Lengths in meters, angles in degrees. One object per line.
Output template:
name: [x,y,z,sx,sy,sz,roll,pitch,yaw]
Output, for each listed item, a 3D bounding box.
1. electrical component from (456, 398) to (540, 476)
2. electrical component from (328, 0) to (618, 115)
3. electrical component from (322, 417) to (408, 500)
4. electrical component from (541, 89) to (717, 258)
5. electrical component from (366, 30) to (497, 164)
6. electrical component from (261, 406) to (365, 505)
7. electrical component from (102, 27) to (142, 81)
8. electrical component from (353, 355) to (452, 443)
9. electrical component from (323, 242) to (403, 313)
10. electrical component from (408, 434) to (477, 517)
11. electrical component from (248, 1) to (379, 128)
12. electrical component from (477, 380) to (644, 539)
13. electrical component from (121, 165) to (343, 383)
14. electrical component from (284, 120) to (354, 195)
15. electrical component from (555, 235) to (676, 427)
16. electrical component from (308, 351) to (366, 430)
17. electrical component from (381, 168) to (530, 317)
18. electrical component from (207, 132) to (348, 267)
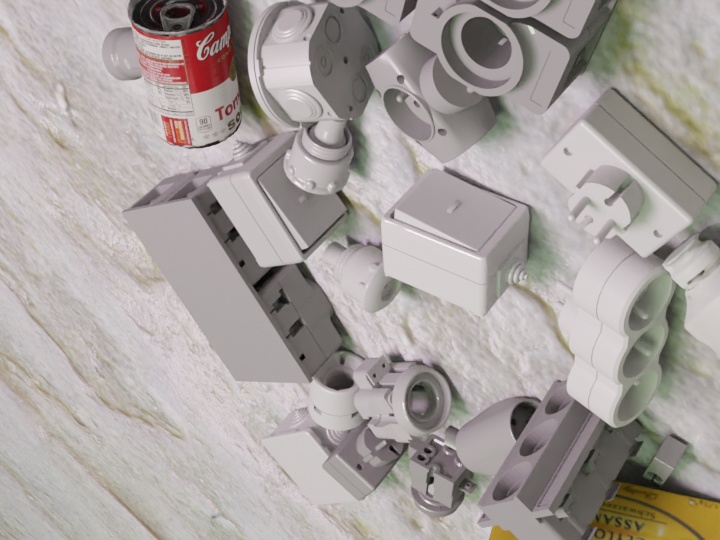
electrical component: [0.126,0.144,0.845,0.079,0.043,0.077,46,145,-5]
electrical component: [0.045,-0.176,0.573,0.186,0.060,0.105,34,144,13]
electrical component: [0.014,0.156,0.950,0.047,0.065,0.076,42,146,2]
electrical component: [0.142,-0.043,0.602,0.083,0.075,0.047,43,146,1]
electrical component: [0.050,-0.110,0.643,0.077,0.044,0.079,50,159,-10]
electrical component: [-0.033,0.175,1.033,0.099,0.048,0.100,52,145,-12]
electrical component: [-0.165,-0.165,0.815,0.046,0.040,0.040,4,130,36]
electrical component: [0.037,0.107,0.883,0.057,0.058,0.078,-8,120,52]
electrical component: [0.000,0.000,0.819,0.062,0.048,0.048,32,145,28]
electrical component: [0.070,0.183,0.942,0.066,0.048,0.055,25,134,24]
electrical component: [-0.029,-0.130,0.679,0.051,0.080,0.080,3,129,36]
electrical component: [0.144,0.136,0.750,0.063,0.121,0.079,46,146,-9]
electrical component: [-0.104,0.005,0.912,0.105,0.060,0.186,-5,123,47]
electrical component: [-0.025,-0.087,0.752,0.048,0.048,0.062,36,138,11]
electrical component: [0.154,0.033,0.693,0.074,0.052,0.138,38,149,37]
electrical component: [-0.018,0.104,0.938,0.055,0.055,0.047,26,138,24]
electrical component: [0.069,-0.019,0.713,0.096,0.061,0.061,24,141,26]
electrical component: [-0.062,-0.058,0.803,0.061,0.061,0.096,-7,122,48]
